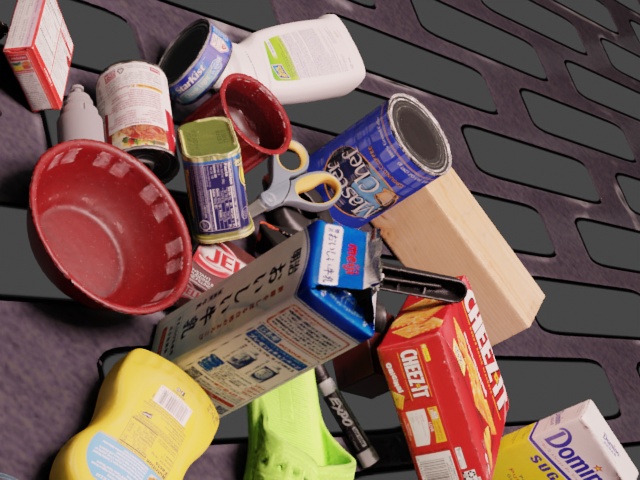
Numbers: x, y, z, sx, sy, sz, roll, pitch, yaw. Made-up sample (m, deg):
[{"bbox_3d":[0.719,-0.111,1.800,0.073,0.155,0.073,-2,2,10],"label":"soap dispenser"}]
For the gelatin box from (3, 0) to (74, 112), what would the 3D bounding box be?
[{"bbox_3d":[-0.246,-0.169,0.936,0.073,0.030,0.089,78,9,-51],"label":"gelatin box"}]

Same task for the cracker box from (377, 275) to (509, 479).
[{"bbox_3d":[0.130,0.142,1.073,0.213,0.072,0.164,-41,114,-70],"label":"cracker box"}]

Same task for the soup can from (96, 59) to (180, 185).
[{"bbox_3d":[-0.168,-0.106,0.979,0.068,0.069,0.102,19,49,-43],"label":"soup can"}]

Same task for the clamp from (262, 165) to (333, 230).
[{"bbox_3d":[-0.007,0.001,1.121,0.171,0.039,0.120,48,30,-3],"label":"clamp"}]

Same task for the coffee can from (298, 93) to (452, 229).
[{"bbox_3d":[0.059,-0.082,1.180,0.102,0.141,0.103,31,42,-33],"label":"coffee can"}]

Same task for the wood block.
[{"bbox_3d":[0.166,0.022,1.274,0.206,0.091,0.090,53,33,-5],"label":"wood block"}]

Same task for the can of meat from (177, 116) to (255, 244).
[{"bbox_3d":[-0.098,-0.057,0.981,0.102,0.057,0.084,-115,-164,-62],"label":"can of meat"}]

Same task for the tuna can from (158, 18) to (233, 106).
[{"bbox_3d":[-0.128,-0.178,1.073,0.033,0.086,0.086,36,39,-31],"label":"tuna can"}]

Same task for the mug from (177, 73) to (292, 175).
[{"bbox_3d":[-0.083,-0.110,1.076,0.093,0.082,0.117,57,34,0],"label":"mug"}]

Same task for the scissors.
[{"bbox_3d":[-0.058,-0.056,1.081,0.201,0.016,0.096,-11,65,-44],"label":"scissors"}]

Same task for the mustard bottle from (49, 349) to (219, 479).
[{"bbox_3d":[-0.146,0.173,0.788,0.096,0.058,0.191,45,35,-15],"label":"mustard bottle"}]

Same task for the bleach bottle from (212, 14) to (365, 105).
[{"bbox_3d":[-0.051,-0.203,1.213,0.250,0.068,0.102,-17,76,-53],"label":"bleach bottle"}]

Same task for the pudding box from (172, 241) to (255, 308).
[{"bbox_3d":[-0.075,0.050,0.969,0.113,0.039,0.090,36,30,-11],"label":"pudding box"}]

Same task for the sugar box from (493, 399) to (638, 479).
[{"bbox_3d":[0.222,0.240,1.089,0.093,0.177,0.048,56,34,-3],"label":"sugar box"}]

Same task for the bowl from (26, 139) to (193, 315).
[{"bbox_3d":[-0.184,-0.001,0.885,0.162,0.055,0.162,32,41,-33],"label":"bowl"}]

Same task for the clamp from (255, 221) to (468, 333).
[{"bbox_3d":[0.029,0.029,1.029,0.210,0.036,0.164,26,20,37],"label":"clamp"}]

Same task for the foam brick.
[{"bbox_3d":[0.047,0.114,1.085,0.051,0.053,0.078,20,50,-42],"label":"foam brick"}]

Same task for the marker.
[{"bbox_3d":[0.019,0.165,1.038,0.121,0.020,0.020,59,34,4],"label":"marker"}]
